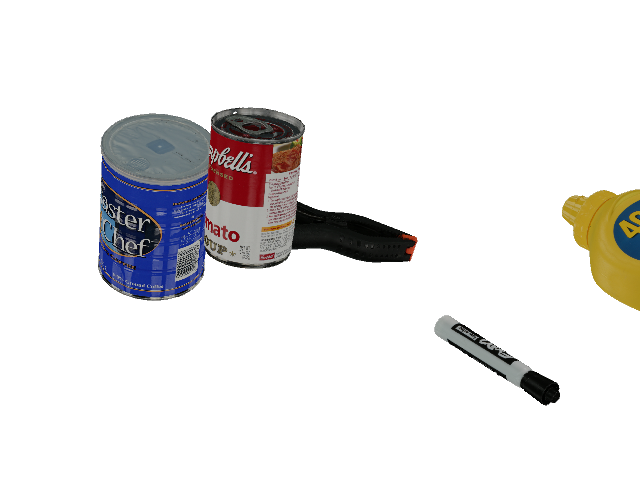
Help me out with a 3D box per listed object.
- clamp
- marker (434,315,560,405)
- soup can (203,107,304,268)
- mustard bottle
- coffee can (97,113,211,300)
[{"bbox_3d":[0.009,-0.008,1.208,0.210,0.036,0.164,15,21,-7],"label":"clamp"},{"bbox_3d":[0.133,0.090,0.807,0.020,0.020,0.121,0,22,-39],"label":"marker"},{"bbox_3d":[-0.050,-0.039,0.785,0.068,0.102,0.068,5,25,-3],"label":"soup can"},{"bbox_3d":[0.224,0.014,0.651,0.096,0.058,0.192,-26,36,-27],"label":"mustard bottle"},{"bbox_3d":[-0.151,-0.030,0.981,0.102,0.140,0.103,7,38,-5],"label":"coffee can"}]
